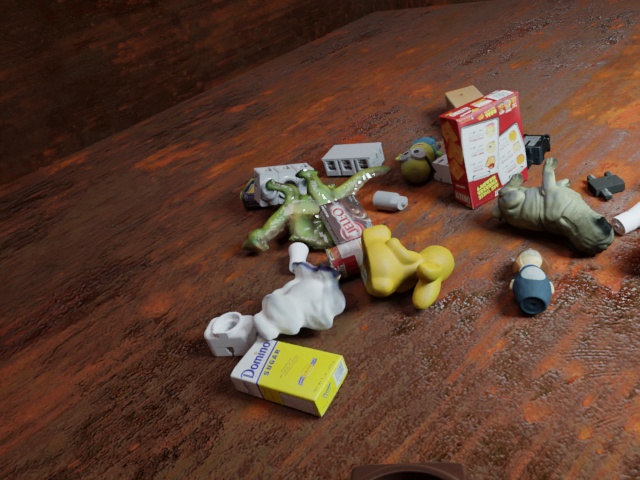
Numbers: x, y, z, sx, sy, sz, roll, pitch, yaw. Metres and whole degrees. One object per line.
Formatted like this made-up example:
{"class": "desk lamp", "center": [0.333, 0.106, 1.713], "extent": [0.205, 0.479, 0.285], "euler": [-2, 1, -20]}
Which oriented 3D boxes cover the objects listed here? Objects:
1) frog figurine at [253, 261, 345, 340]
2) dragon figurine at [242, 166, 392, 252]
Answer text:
{"class": "frog figurine", "center": [-0.036, 0.125, 0.928], "extent": [0.138, 0.120, 0.162], "euler": [21, 61, 29]}
{"class": "dragon figurine", "center": [0.004, -0.062, 1.240], "extent": [0.410, 0.119, 0.248], "euler": [-16, 48, 0]}
